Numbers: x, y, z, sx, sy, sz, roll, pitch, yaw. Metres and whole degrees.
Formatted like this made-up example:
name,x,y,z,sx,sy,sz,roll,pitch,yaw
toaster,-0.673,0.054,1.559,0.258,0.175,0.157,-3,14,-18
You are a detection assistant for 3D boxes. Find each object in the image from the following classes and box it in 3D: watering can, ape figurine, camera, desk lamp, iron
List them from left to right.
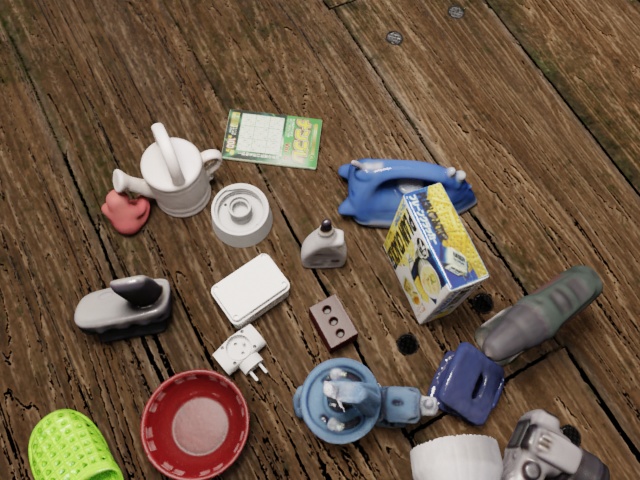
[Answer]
name,x,y,z,sx,sy,sz,roll,pitch,yaw
ape figurine,-0.335,-0.055,0.976,0.078,0.092,0.076,5,69,-1
watering can,-0.250,-0.115,0.948,0.173,0.194,0.101,-42,76,-16
iron,0.162,-0.098,0.990,0.258,0.141,0.118,1,69,-2
desk lamp,0.181,0.373,0.773,0.118,0.213,0.203,-2,69,-3
camera,0.352,0.344,0.853,0.136,0.101,0.143,29,71,8

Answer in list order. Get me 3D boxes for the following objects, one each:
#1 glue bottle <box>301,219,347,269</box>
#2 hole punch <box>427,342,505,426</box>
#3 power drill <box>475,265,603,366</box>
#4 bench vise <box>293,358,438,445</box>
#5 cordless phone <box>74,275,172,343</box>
name,x,y,z,sx,sy,sz,roll,pitch,yaw
glue bottle,0.009,0.003,0.927,0.078,0.173,0.037,0,69,-2
hole punch,0.236,0.226,0.898,0.101,0.091,0.109,26,70,7
power drill,0.314,0.129,0.875,0.230,0.208,0.075,-33,74,-14
bench vise,0.065,0.219,0.823,0.207,0.220,0.121,-13,70,-7
cordless phone,-0.309,0.089,0.872,0.147,0.185,0.094,-14,70,-8
